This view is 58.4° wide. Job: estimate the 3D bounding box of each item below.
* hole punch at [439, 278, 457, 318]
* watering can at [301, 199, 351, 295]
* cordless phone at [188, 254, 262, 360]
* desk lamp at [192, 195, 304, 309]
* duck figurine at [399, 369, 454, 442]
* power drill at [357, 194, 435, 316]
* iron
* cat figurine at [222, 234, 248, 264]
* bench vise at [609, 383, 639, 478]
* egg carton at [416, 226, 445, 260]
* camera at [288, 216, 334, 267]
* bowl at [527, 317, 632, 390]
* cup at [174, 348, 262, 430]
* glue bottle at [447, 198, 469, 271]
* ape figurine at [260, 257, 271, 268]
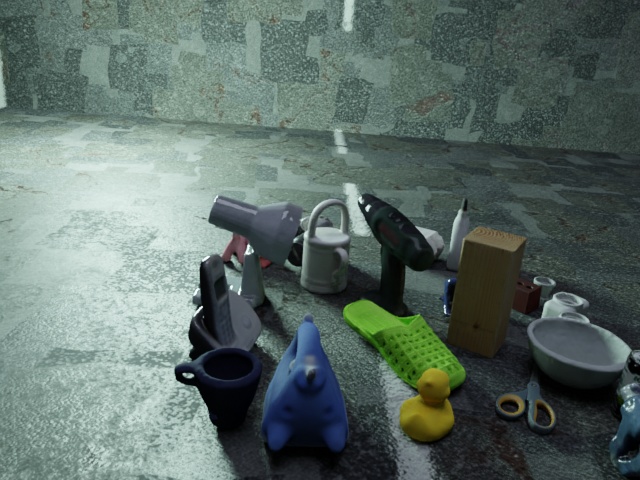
[{"bbox_3d":[0.300,0.105,1.155,0.108,0.091,0.101,8,21,7],"label":"hole punch"},{"bbox_3d":[0.009,0.005,1.207,0.172,0.194,0.101,21,26,35],"label":"watering can"},{"bbox_3d":[-0.153,0.100,0.937,0.094,0.185,0.148,9,22,11],"label":"cordless phone"},{"bbox_3d":[-0.138,0.021,1.106,0.203,0.214,0.118,4,21,-2],"label":"desk lamp"},{"bbox_3d":[0.156,0.227,0.816,0.077,0.086,0.105,17,24,28],"label":"duck figurine"},{"bbox_3d":[0.133,0.035,1.135,0.076,0.208,0.228,-8,24,-29],"label":"power drill"},{"bbox_3d":[-0.020,0.181,0.819,0.118,0.141,0.258,3,21,-5],"label":"iron"},{"bbox_3d":[-0.187,-0.021,1.335,0.067,0.118,0.128,5,21,2],"label":"cat figurine"},{"bbox_3d":[0.432,0.227,0.691,0.122,0.220,0.206,-5,23,-24],"label":"bench vise"},{"bbox_3d":[0.226,0.009,1.416,0.149,0.069,0.107,17,24,28],"label":"egg carton"},{"bbox_3d":[-0.034,0.001,1.337,0.142,0.101,0.137,15,24,25],"label":"camera"},{"bbox_3d":[0.427,0.200,0.961,0.167,0.075,0.167,4,21,-1],"label":"bowl"},{"bbox_3d":[-0.140,0.209,0.785,0.118,0.095,0.091,3,21,-6],"label":"cup"},{"bbox_3d":[0.332,-0.017,1.362,0.037,0.173,0.078,8,21,10],"label":"glue bottle"},{"bbox_3d":[-0.126,0.008,1.312,0.078,0.092,0.076,-5,23,-24],"label":"ape figurine"}]
